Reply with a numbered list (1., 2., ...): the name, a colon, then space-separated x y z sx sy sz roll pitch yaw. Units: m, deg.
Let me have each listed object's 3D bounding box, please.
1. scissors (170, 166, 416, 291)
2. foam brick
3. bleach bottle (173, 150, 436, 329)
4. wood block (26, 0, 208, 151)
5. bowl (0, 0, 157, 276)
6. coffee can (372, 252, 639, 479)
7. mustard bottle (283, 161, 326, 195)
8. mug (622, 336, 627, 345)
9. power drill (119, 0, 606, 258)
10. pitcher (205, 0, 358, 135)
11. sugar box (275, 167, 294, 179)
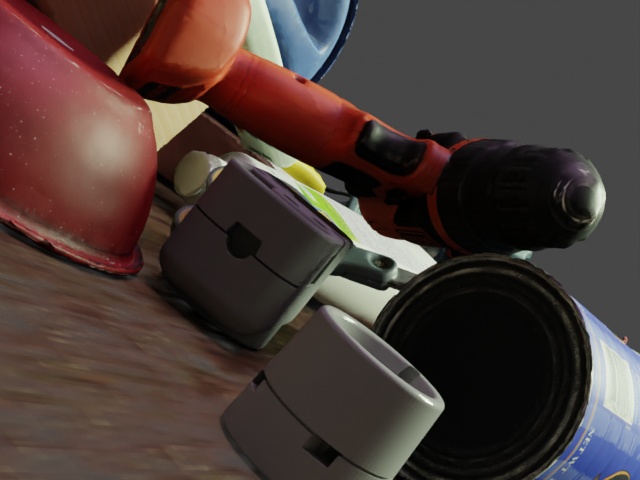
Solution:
1. scissors: 0.020 0.003 0.564 0.201 0.016 0.096 11 34 -16
2. foam brick: -0.077 -0.053 0.707 0.078 0.051 0.053 37 5 -17
3. bleach bottle: -0.005 0.001 0.690 0.250 0.068 0.103 31 12 -48
4. wood block: -0.114 -0.133 0.507 0.090 0.090 0.206 40 -17 23
5. bowl: -0.117 -0.057 0.409 0.162 0.055 0.162 39 4 -4
6. coffee can: 0.095 0.076 0.483 0.103 0.103 0.140 43 6 37
7. mustard bottle: -0.075 -0.086 0.994 0.096 0.058 0.192 19 15 -34
8. mug: 0.120 0.094 0.617 0.081 0.093 0.117 20 -41 17
9. power drill: 0.011 -0.049 0.464 0.187 0.057 0.185 30 -9 -18
10. pitcher: -0.100 -0.187 0.752 0.243 0.149 0.144 37 6 33
11. sugar box: -0.095 -0.077 0.843 0.176 0.048 0.093 36 4 7
